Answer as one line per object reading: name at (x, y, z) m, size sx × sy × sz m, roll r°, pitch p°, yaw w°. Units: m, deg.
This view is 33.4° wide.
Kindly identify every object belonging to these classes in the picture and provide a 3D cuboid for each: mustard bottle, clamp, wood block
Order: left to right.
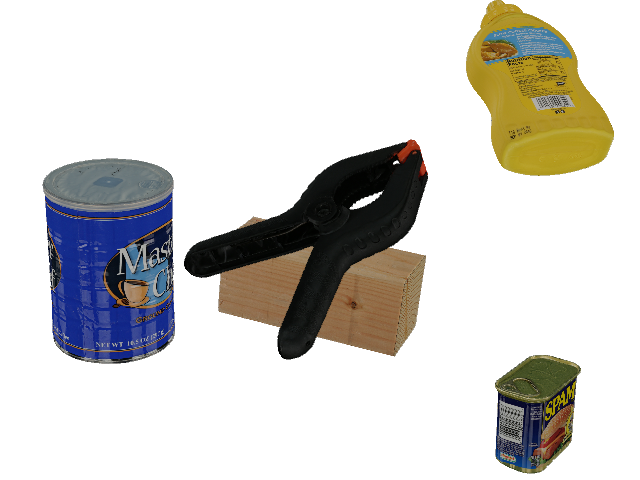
wood block at (0.001, 0.048, 1.176) m, size 0.206 × 0.091 × 0.090 m, roll 13°, pitch 23°, yaw 17°
clamp at (0.007, 0.001, 0.679) m, size 0.171 × 0.120 × 0.039 m, roll -34°, pitch -38°, yaw -8°
mustard bottle at (0.179, -0.143, 0.931) m, size 0.096 × 0.191 × 0.058 m, roll -7°, pitch -38°, yaw -8°

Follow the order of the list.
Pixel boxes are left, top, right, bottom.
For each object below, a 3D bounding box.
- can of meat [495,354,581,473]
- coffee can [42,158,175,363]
can of meat at (0.216, 0.173, 1.067) m, size 0.058 × 0.084 × 0.101 m, roll 13°, pitch 22°, yaw 35°
coffee can at (-0.172, 0.015, 0.878) m, size 0.103 × 0.140 × 0.103 m, roll 2°, pitch 24°, yaw -1°
